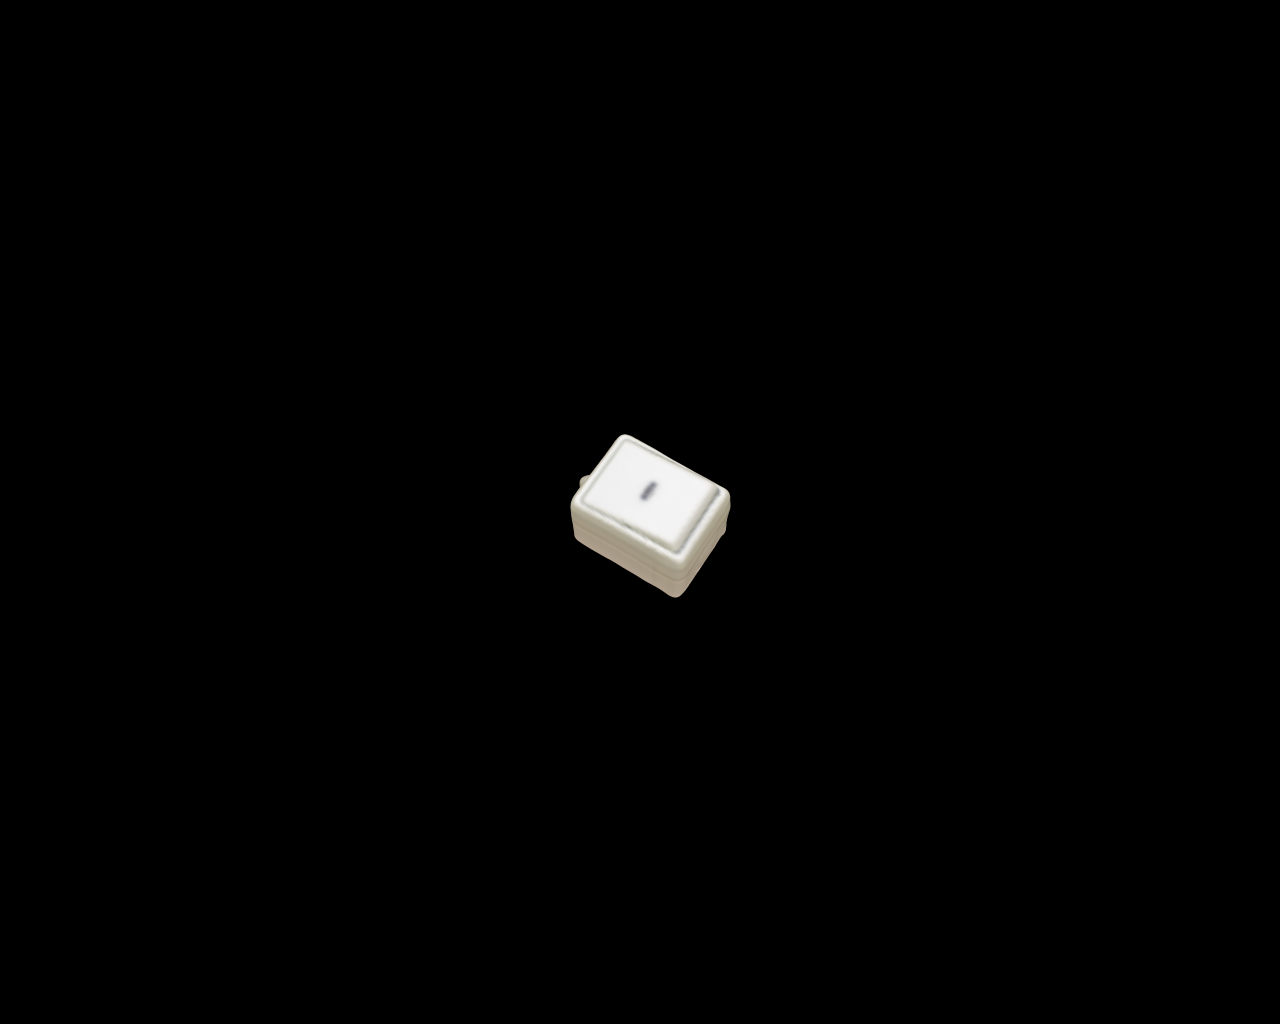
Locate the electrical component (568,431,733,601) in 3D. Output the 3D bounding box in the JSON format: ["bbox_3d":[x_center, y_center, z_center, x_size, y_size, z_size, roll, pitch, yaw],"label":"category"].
[{"bbox_3d":[0.001,-0.003,0.650,0.096,0.062,0.061,30,-23,14],"label":"electrical component"}]
